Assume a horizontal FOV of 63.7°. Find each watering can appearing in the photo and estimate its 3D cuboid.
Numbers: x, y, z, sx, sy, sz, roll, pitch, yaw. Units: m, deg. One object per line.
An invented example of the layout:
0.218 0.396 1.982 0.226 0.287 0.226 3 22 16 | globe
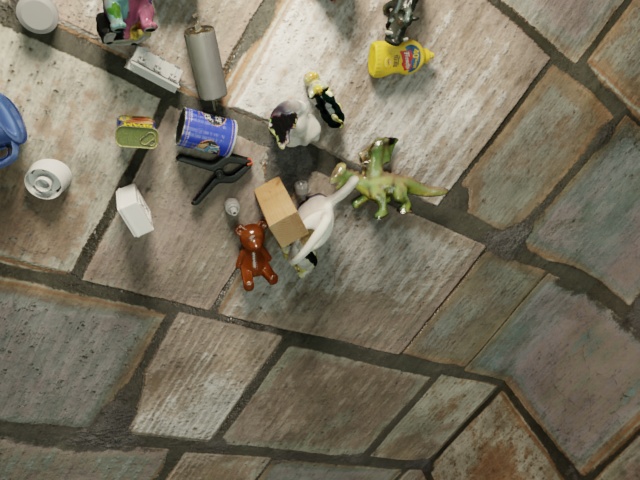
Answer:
0.005 -0.078 1.556 0.103 0.228 0.344 32 108 -17 | watering can

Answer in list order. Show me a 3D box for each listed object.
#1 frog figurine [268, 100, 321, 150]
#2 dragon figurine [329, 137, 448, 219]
-0.064 -0.327 1.449 0.161 0.123 0.135 -25 131 -53 | frog figurine
0.219 -0.208 1.635 0.412 0.124 0.238 -15 119 -14 | dragon figurine
